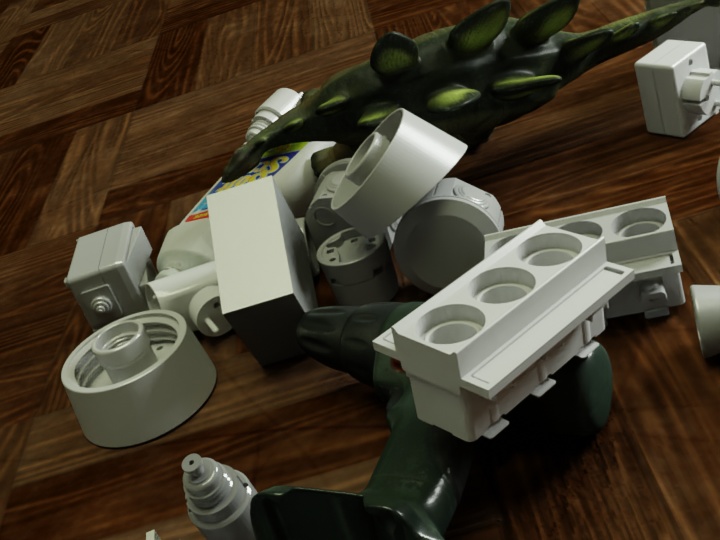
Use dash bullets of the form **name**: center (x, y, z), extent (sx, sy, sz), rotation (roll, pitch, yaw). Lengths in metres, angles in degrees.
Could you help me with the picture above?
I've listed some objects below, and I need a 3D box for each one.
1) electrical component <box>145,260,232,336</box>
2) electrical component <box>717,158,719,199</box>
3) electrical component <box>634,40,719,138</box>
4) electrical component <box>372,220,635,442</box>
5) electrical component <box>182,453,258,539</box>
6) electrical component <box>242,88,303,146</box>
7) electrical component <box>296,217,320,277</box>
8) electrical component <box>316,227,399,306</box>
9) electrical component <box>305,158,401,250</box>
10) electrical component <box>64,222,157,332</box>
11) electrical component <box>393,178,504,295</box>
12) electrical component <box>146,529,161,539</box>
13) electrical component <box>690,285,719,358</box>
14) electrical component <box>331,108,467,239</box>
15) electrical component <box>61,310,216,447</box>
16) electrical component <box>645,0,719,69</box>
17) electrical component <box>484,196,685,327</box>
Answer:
- **electrical component**: center (-0.120, 0.027, 0.853), extent (0.077, 0.043, 0.079), rotation (-20, 36, -23)
- **electrical component**: center (0.283, -0.065, 0.754), extent (0.047, 0.055, 0.055), rotation (3, 37, 43)
- **electrical component**: center (0.275, -0.147, 0.884), extent (0.047, 0.065, 0.077), rotation (-36, 32, -25)
- **electrical component**: center (0.079, 0.032, 0.573), extent (0.121, 0.063, 0.079), rotation (-34, 36, -32)
- **electrical component**: center (-0.082, 0.134, 0.629), extent (0.040, 0.078, 0.040), rotation (-13, 44, 13)
- **electrical component**: center (-0.079, -0.131, 0.971), extent (0.040, 0.040, 0.078), rotation (6, 43, 39)
- **electrical component**: center (-0.062, -0.014, 0.885), extent (0.047, 0.055, 0.055), rotation (-13, 30, 6)
- **electrical component**: center (0.000, 0.000, 0.827), extent (0.055, 0.047, 0.055), rotation (-15, 29, 9)
- **electrical component**: center (-0.003, -0.047, 0.877), extent (0.080, 0.080, 0.051), rotation (-6, 37, 24)
- **electrical component**: center (-0.211, 0.009, 0.930), extent (0.061, 0.061, 0.096), rotation (-18, 29, 4)
- **electrical component**: center (0.068, -0.024, 0.794), extent (0.080, 0.080, 0.051), rotation (-10, 26, 18)
- **electrical component**: center (-0.118, 0.188, 0.589), extent (0.064, 0.042, 0.081), rotation (-21, 28, 2)
- **electrical component**: center (0.229, 0.026, 0.641), extent (0.055, 0.045, 0.045), rotation (-11, 30, 16)
- **electrical component**: center (0.026, -0.068, 0.790), extent (0.099, 0.064, 0.099), rotation (-51, 15, 19)
- **electrical component**: center (-0.168, 0.072, 0.796), extent (0.108, 0.060, 0.108), rotation (-16, 29, 9)
- **electrical component**: center (0.340, -0.239, 0.973), extent (0.150, 0.089, 0.061), rotation (-13, 30, 14)
- **electrical component**: center (0.149, 0.001, 0.715), extent (0.121, 0.063, 0.078), rotation (-12, 30, 15)
